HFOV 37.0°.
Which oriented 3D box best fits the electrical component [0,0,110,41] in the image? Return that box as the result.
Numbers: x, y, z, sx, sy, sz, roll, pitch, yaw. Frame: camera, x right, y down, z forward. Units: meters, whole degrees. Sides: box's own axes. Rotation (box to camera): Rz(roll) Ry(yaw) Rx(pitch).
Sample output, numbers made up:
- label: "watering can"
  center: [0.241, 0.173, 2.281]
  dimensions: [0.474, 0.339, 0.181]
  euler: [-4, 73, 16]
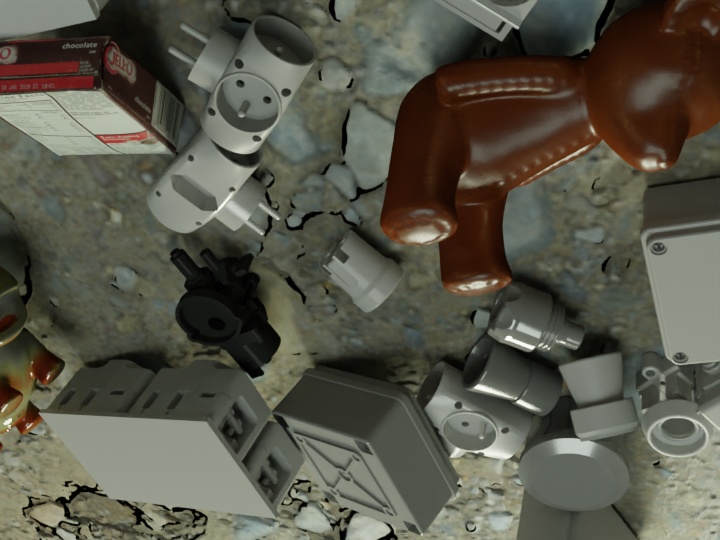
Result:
- label: "electrical component"
  center: [-0.205, -0.213, 0.602]
  dimensions: [0.089, 0.061, 0.150]
  euler: [-7, 126, 20]

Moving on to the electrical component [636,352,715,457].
- label: "electrical component"
  center: [0.221, 0.096, 0.749]
  dimensions: [0.066, 0.055, 0.048]
  euler: [38, 128, -17]

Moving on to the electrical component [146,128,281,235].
- label: "electrical component"
  center: [-0.089, -0.053, 0.716]
  dimensions: [0.079, 0.043, 0.077]
  euler: [37, 128, -17]

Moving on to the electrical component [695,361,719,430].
- label: "electrical component"
  center: [0.269, 0.080, 0.719]
  dimensions: [0.096, 0.061, 0.061]
  euler: [39, 127, -18]

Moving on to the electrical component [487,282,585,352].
- label: "electrical component"
  center: [0.122, 0.036, 0.734]
  dimensions: [0.062, 0.043, 0.043]
  euler: [21, 131, -4]

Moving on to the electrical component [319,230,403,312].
- label: "electrical component"
  center: [0.000, 0.000, 0.739]
  dimensions: [0.046, 0.040, 0.040]
  euler: [41, 127, -11]

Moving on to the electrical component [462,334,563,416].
- label: "electrical component"
  center: [0.112, 0.078, 0.774]
  dimensions: [0.065, 0.044, 0.044]
  euler: [26, 130, -13]

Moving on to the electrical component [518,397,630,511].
- label: "electrical component"
  center: [0.160, 0.138, 0.803]
  dimensions: [0.080, 0.051, 0.080]
  euler: [7, 130, 9]

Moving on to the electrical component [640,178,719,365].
- label: "electrical component"
  center: [0.237, -0.001, 0.665]
  dimensions: [0.109, 0.056, 0.108]
  euler: [-8, 126, 20]

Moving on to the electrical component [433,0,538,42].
- label: "electrical component"
  center: [0.046, -0.186, 0.558]
  dimensions: [0.121, 0.063, 0.078]
  euler: [29, 130, -10]

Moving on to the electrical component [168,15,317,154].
- label: "electrical component"
  center: [-0.079, -0.121, 0.656]
  dimensions: [0.079, 0.044, 0.077]
  euler: [30, 129, -11]

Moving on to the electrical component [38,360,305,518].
- label: "electrical component"
  center: [-0.145, 0.128, 0.841]
  dimensions: [0.186, 0.060, 0.105]
  euler: [-3, 129, 37]

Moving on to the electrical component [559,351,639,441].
- label: "electrical component"
  center: [0.167, 0.088, 0.748]
  dimensions: [0.045, 0.045, 0.055]
  euler: [-17, 80, 26]

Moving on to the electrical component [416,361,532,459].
- label: "electrical component"
  center: [0.076, 0.116, 0.811]
  dimensions: [0.077, 0.044, 0.079]
  euler: [29, 130, -10]

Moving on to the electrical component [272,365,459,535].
- label: "electrical component"
  center: [0.005, 0.134, 0.810]
  dimensions: [0.109, 0.056, 0.108]
  euler: [9, 137, 45]

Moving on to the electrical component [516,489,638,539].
- label: "electrical component"
  center: [0.171, 0.234, 0.841]
  dimensions: [0.056, 0.108, 0.108]
  euler: [-22, 120, 32]
